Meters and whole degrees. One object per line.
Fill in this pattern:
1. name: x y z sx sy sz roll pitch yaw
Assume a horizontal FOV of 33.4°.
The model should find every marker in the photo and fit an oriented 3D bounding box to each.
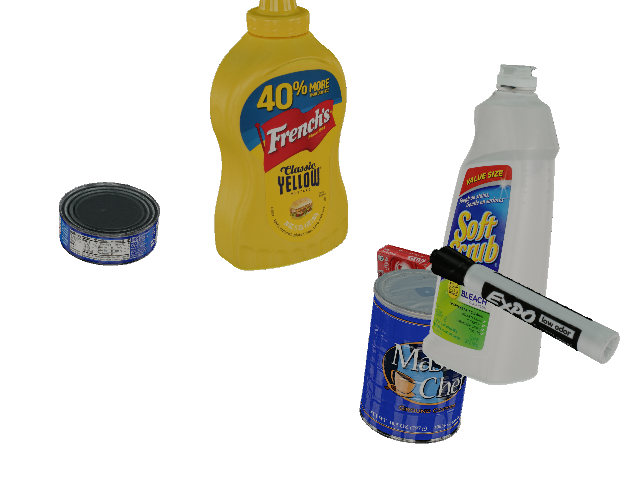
1. marker: 0.111 0.033 0.601 0.121 0.020 0.020 29 18 35

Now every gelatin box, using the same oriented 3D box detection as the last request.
1. gelatin box: 0.109 0.056 1.355 0.073 0.089 0.030 17 33 34

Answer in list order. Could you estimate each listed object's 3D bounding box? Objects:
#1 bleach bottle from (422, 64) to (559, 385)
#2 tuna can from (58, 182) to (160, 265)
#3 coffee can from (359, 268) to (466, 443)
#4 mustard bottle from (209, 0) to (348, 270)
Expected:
1. bleach bottle: 0.142 -0.016 0.868 0.067 0.251 0.103 -5 15 -33
2. tuna can: -0.183 -0.015 0.925 0.086 0.034 0.086 7 33 -5
3. coffee can: 0.096 0.112 1.046 0.103 0.140 0.103 5 22 -2
4. mustard bottle: -0.027 -0.080 0.719 0.096 0.192 0.058 -14 28 -28
